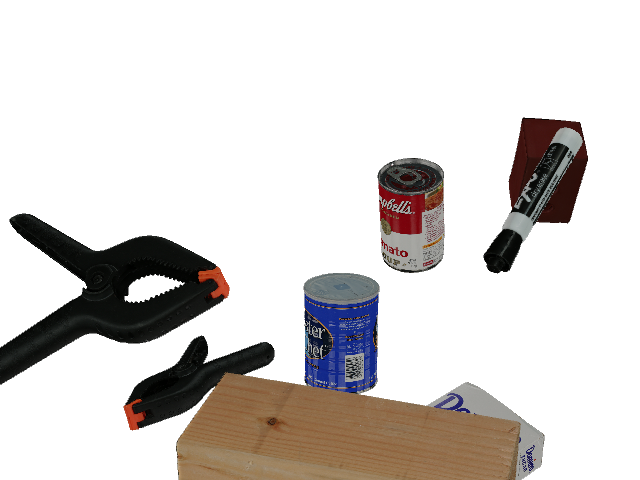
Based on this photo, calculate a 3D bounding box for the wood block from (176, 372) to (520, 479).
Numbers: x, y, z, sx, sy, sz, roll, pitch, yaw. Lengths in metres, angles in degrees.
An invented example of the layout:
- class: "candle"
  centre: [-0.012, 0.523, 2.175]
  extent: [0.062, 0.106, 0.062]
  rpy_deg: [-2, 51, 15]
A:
- class: "wood block"
  centre: [0.020, 0.160, 0.701]
  extent: [0.206, 0.090, 0.090]
  rpy_deg: [8, 27, 16]

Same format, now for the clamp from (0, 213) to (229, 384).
- class: "clamp"
  centre: [-0.178, 0.033, 0.862]
  extent: [0.210, 0.164, 0.036]
  rpy_deg: [-10, -36, 8]

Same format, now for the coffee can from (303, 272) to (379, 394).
- class: "coffee can"
  centre: [0.029, 0.127, 1.461]
  extent: [0.103, 0.140, 0.103]
  rpy_deg: [0, 18, 0]

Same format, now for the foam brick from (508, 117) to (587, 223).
- class: "foam brick"
  centre: [0.198, -0.061, 0.937]
  extent: [0.053, 0.051, 0.078]
  rpy_deg: [3, -44, 1]

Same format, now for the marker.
- class: "marker"
  centre: [0.140, -0.026, 0.702]
  extent: [0.020, 0.121, 0.020]
  rpy_deg: [27, -27, 15]

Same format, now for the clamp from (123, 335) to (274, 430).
- class: "clamp"
  centre: [-0.130, 0.146, 1.121]
  extent: [0.120, 0.039, 0.171]
  rpy_deg: [-10, 19, 36]

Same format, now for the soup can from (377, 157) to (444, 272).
- class: "soup can"
  centre: [0.095, -0.026, 1.117]
  extent: [0.068, 0.102, 0.068]
  rpy_deg: [-3, 35, 2]

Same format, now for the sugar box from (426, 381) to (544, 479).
- class: "sugar box"
  centre: [0.091, 0.189, 0.882]
  extent: [0.176, 0.048, 0.093]
  rpy_deg: [-28, 42, -28]
